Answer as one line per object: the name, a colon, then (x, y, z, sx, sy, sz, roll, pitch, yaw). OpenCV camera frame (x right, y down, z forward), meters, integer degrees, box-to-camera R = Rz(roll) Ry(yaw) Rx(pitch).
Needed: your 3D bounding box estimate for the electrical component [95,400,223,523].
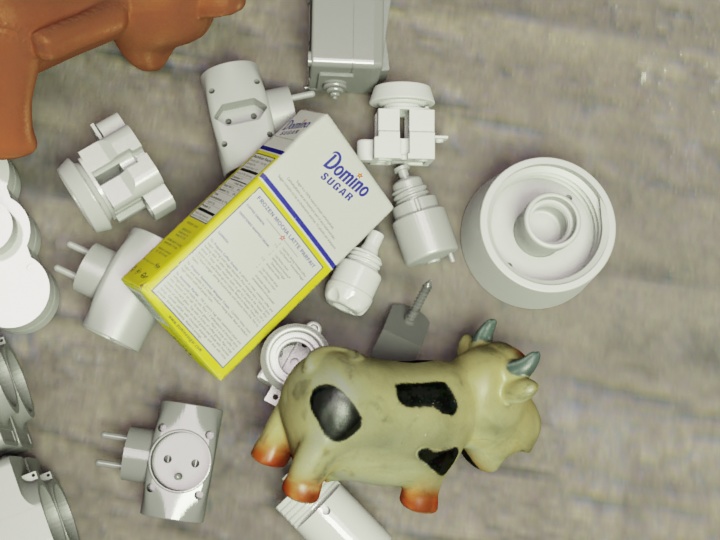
electrical component: (-0.139, 0.127, 0.732, 0.079, 0.044, 0.077, 10, 79, -4)

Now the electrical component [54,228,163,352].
electrical component: (-0.173, 0.006, 0.752, 0.079, 0.043, 0.077, 25, 79, -1)

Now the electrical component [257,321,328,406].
electrical component: (-0.045, 0.063, 0.747, 0.048, 0.055, 0.066, 29, 79, 0)

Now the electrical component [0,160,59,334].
electrical component: (-0.252, -0.026, 0.735, 0.052, 0.073, 0.138, -20, 82, -9)

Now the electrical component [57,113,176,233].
electrical component: (-0.175, -0.063, 0.757, 0.057, 0.058, 0.078, -33, 84, -13)

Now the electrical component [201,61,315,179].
electrical component: (-0.069, -0.112, 0.782, 0.079, 0.043, 0.077, -13, 81, -8)

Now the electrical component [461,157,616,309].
electrical component: (0.132, -0.029, 0.777, 0.108, 0.060, 0.108, 1, 80, -5)

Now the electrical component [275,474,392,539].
electrical component: (-0.022, 0.169, 0.736, 0.081, 0.043, 0.043, 45, 79, 4)

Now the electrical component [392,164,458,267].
electrical component: (0.042, -0.038, 0.781, 0.040, 0.040, 0.078, -17, 82, -8)

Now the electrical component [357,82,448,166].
electrical component: (0.031, -0.107, 0.791, 0.066, 0.048, 0.055, 1, 87, -5)

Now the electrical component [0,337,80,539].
electrical component: (-0.238, 0.125, 0.692, 0.060, 0.105, 0.186, -20, 82, -10)

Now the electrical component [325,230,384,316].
electrical component: (0.000, 0.000, 0.774, 0.035, 0.035, 0.061, 25, 76, 0)

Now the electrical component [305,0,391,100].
electrical component: (-0.008, -0.171, 0.790, 0.061, 0.061, 0.096, 2, 80, -5)
